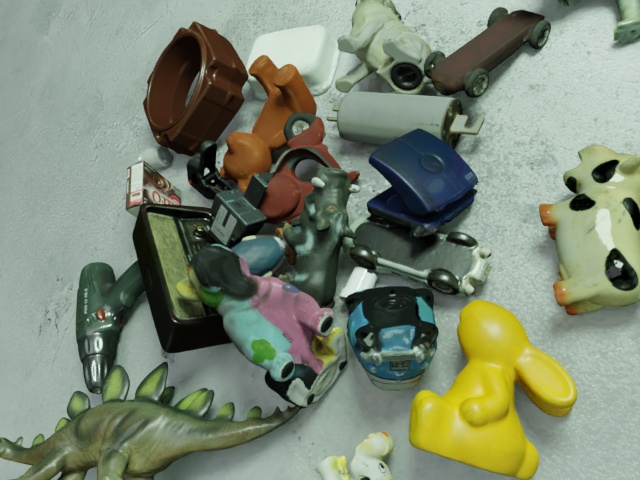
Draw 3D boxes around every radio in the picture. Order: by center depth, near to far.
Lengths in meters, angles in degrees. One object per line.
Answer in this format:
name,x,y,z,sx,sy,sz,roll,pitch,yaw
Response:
radio,-0.189,0.048,0.797,0.073,0.131,0.230,-58,45,37

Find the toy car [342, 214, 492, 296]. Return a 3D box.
toy car,0.121,0.017,0.698,0.202,0.056,0.073,17,69,32

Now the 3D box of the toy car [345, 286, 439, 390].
toy car,0.088,0.121,0.631,0.109,0.102,0.162,-6,20,1

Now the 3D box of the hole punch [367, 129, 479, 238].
hole punch,0.131,-0.077,0.689,0.116,0.092,0.142,27,44,37

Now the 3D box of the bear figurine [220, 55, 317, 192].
bear figurine,-0.101,-0.181,0.872,0.196,0.131,0.120,-45,44,-5

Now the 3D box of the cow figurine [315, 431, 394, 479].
cow figurine,0.028,0.293,0.606,0.167,0.068,0.098,-40,60,10

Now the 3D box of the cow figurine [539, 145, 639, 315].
cow figurine,0.316,-0.021,0.593,0.127,0.085,0.195,-12,60,29

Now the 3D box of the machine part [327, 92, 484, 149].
machine part,0.114,-0.172,0.779,0.244,0.079,0.079,15,75,32

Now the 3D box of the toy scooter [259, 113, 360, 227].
toy scooter,-0.020,-0.090,0.813,0.135,0.075,0.183,30,97,8

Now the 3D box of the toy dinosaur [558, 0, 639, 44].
toy dinosaur,0.462,-0.386,0.677,0.405,0.131,0.192,-15,61,15

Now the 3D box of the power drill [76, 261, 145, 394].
power drill,-0.315,0.108,0.883,0.207,0.086,0.232,-40,52,16

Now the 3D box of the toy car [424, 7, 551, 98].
toy car,0.237,-0.263,0.756,0.202,0.053,0.089,-38,49,-19

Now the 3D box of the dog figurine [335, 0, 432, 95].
dog figurine,0.119,-0.316,0.844,0.172,0.121,0.190,22,57,1

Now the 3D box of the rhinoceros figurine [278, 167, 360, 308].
rhinoceros figurine,-0.001,-0.002,0.718,0.112,0.073,0.190,-172,93,-69

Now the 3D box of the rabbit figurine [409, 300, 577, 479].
rabbit figurine,0.179,0.149,0.563,0.163,0.121,0.173,5,69,25

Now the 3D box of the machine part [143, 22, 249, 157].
machine part,-0.233,-0.273,0.976,0.201,0.087,0.202,-47,53,24

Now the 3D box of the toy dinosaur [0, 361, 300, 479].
toy dinosaur,-0.244,0.264,0.721,0.472,0.104,0.199,-3,45,13

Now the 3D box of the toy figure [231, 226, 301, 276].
toy figure,-0.065,0.014,0.780,0.154,0.064,0.058,-22,22,-20

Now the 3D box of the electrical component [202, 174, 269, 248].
electrical component,-0.118,-0.039,0.790,0.075,0.048,0.119,47,128,16

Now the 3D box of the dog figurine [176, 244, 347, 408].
dog figurine,-0.081,0.095,0.682,0.219,0.191,0.108,32,67,32
